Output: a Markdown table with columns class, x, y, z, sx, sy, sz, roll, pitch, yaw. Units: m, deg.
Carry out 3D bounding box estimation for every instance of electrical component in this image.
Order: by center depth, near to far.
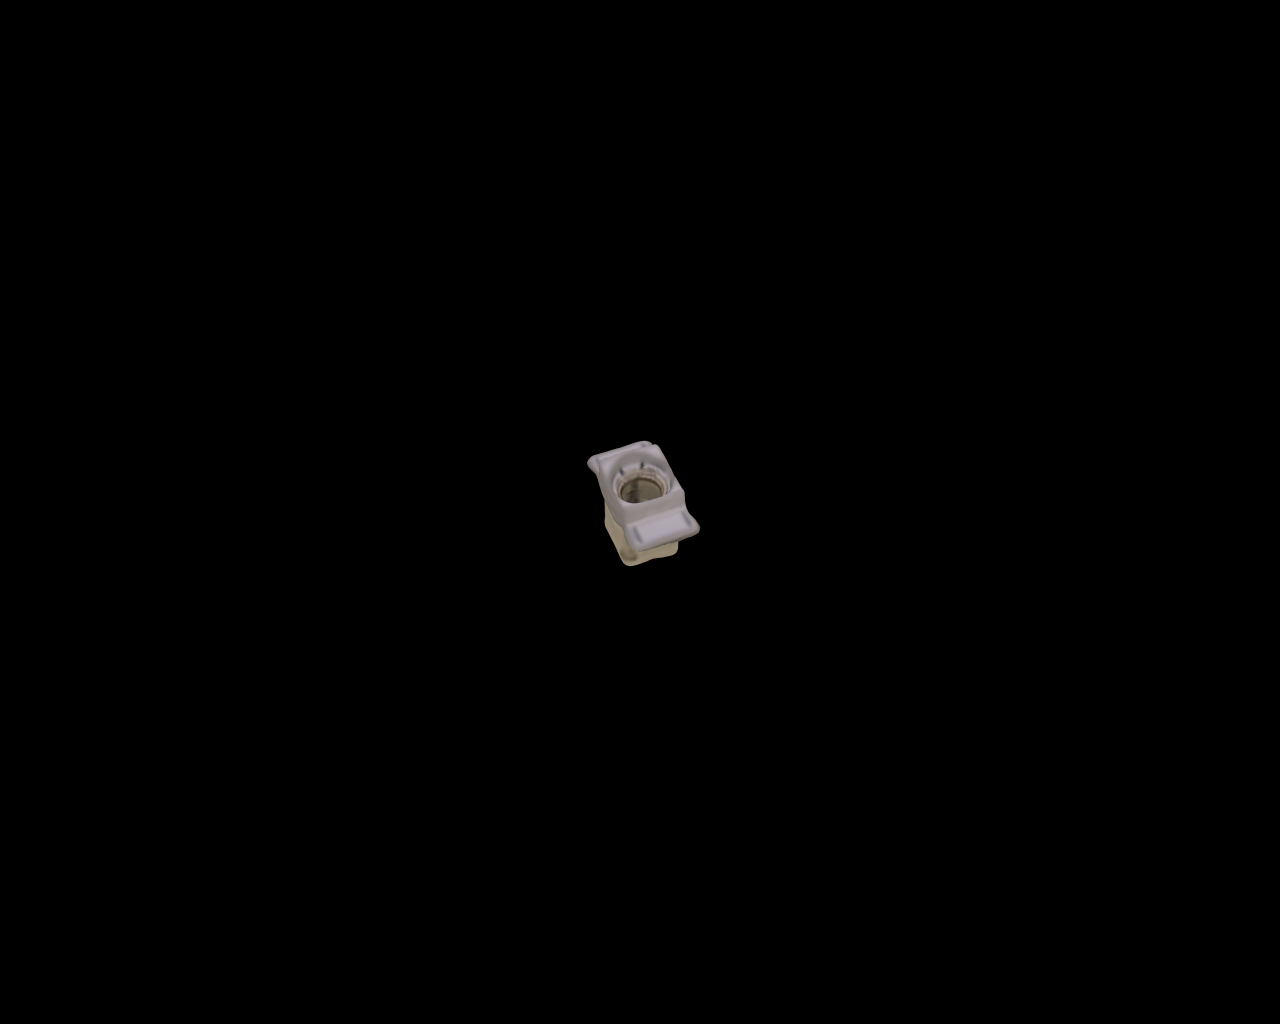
| class | x | y | z | sx | sy | sz | roll | pitch | yaw |
| --- | --- | --- | --- | --- | --- | --- | --- | --- | --- |
| electrical component | 0.001 | -0.003 | 0.650 | 0.042 | 0.081 | 0.063 | -16 | -39 | -13 |
